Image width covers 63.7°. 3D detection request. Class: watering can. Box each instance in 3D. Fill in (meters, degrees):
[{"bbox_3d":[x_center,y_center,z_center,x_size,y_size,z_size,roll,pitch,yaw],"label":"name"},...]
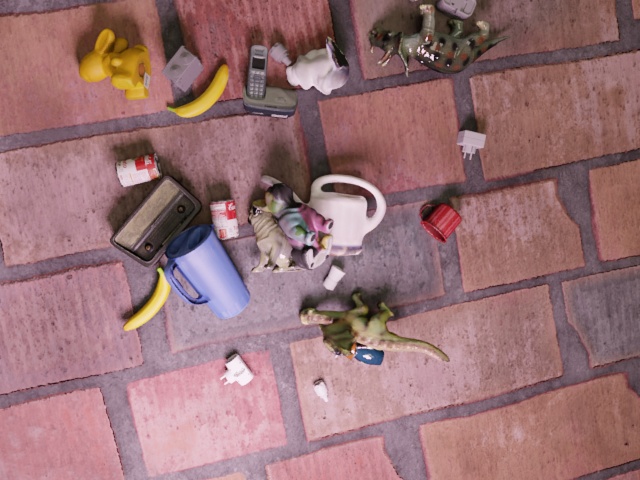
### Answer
[{"bbox_3d":[0.004,-0.071,1.414,0.348,0.104,0.223,5,97,5],"label":"watering can"}]

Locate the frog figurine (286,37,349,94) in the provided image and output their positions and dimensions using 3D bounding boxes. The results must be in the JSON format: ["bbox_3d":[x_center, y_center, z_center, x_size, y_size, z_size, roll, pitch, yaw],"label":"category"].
[{"bbox_3d":[-0.005,-0.451,1.390,0.158,0.123,0.139,-29,75,27],"label":"frog figurine"}]

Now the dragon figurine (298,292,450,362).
[{"bbox_3d":[0.110,0.257,1.355,0.245,0.413,0.120,-18,120,-45],"label":"dragon figurine"}]
